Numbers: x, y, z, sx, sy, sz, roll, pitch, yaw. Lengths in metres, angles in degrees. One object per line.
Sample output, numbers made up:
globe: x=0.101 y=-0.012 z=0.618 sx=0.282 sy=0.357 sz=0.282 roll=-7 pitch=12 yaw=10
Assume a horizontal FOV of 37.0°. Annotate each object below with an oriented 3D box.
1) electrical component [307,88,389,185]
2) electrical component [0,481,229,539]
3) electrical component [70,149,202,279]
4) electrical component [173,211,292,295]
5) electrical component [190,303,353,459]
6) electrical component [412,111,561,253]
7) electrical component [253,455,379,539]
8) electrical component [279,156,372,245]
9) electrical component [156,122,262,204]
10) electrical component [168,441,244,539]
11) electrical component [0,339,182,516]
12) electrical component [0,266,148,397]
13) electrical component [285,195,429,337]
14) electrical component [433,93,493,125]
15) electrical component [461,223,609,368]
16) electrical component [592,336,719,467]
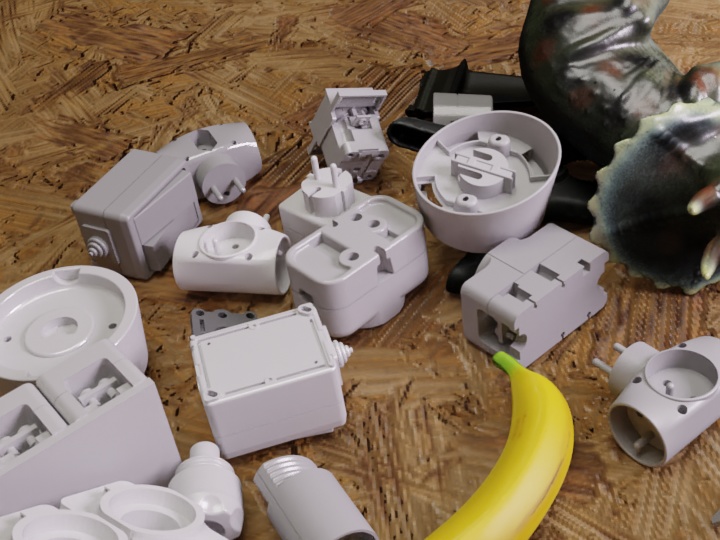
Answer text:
electrical component: x=-0.007 y=-0.107 z=0.860 sx=0.042 sy=0.081 sz=0.063 roll=-7 pitch=64 yaw=-25
electrical component: x=-0.090 y=0.168 z=0.515 sx=0.186 sy=0.060 sz=0.105 roll=21 pitch=15 yaw=31
electrical component: x=-0.168 y=-0.038 z=0.815 sx=0.061 sy=0.061 sz=0.096 roll=13 pitch=44 yaw=24
electrical component: x=-0.087 y=-0.017 z=0.788 sx=0.077 sy=0.044 sz=0.079 roll=2 pitch=40 yaw=14
electrical component: x=-0.050 y=0.069 z=0.664 sx=0.096 sy=0.061 sz=0.061 roll=-15 pitch=40 yaw=-7
electrical component: x=0.086 y=-0.062 z=0.737 sx=0.099 sy=0.064 sz=0.099 roll=-2 pitch=55 yaw=3
electrical component: x=-0.028 y=0.133 z=0.597 sx=0.043 sy=0.043 sz=0.081 roll=-24 pitch=42 yaw=-18
electrical component: x=-0.022 y=-0.049 z=0.789 sx=0.066 sy=0.076 sz=0.047 roll=25 pitch=50 yaw=34
electrical component: x=-0.116 y=-0.079 z=0.869 sx=0.077 sy=0.043 sz=0.079 roll=-22 pitch=41 yaw=-15
electrical component: x=-0.089 y=0.126 z=0.617 sx=0.043 sy=0.043 sz=0.062 roll=-10 pitch=38 yaw=-1
electrical component: x=-0.185 y=0.117 z=0.609 sx=0.150 sy=0.089 sz=0.062 roll=-31 pitch=45 yaw=-25
electrical component: x=-0.193 y=0.054 z=0.709 sx=0.108 sy=0.060 sz=0.108 roll=-5 pitch=40 yaw=4
electrical component: x=0.000 y=0.000 z=0.739 sx=0.095 sy=0.059 sz=0.054 roll=-35 pitch=46 yaw=-28
electrical component: x=0.083 y=-0.116 z=0.869 sx=0.047 sy=0.055 sz=0.055 roll=0 pitch=40 yaw=5
electrical component: x=0.112 y=0.015 z=0.708 sx=0.089 sy=0.050 sz=0.056 roll=-33 pitch=45 yaw=-27
electrical component: x=0.175 y=0.068 z=0.637 sx=0.077 sy=0.044 sz=0.079 roll=-31 pitch=44 yaw=-25
